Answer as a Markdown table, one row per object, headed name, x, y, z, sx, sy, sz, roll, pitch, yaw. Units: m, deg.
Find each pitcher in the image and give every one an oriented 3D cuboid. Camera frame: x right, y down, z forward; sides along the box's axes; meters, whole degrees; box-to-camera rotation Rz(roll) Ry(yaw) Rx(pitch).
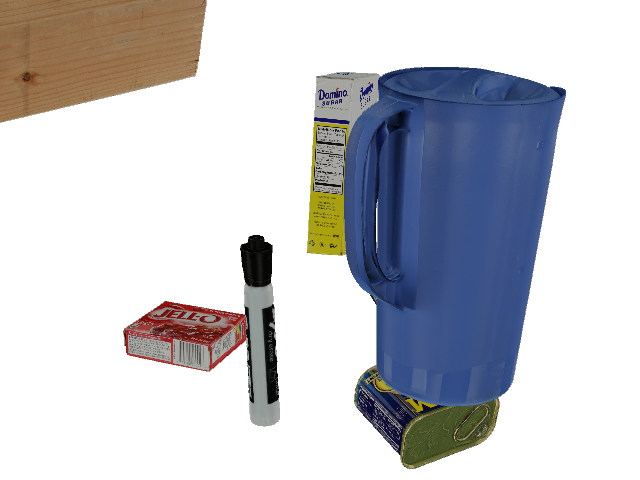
| name | x | y | z | sx | sy | sz | roll | pitch | yaw |
| --- | --- | --- | --- | --- | --- | --- | --- | --- | --- |
| pitcher | 0.093 | -0.002 | 0.793 | 0.149 | 0.243 | 0.145 | 5 | 19 | 5 |

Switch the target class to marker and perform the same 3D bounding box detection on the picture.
| name | x | y | z | sx | sy | sz | roll | pitch | yaw |
| --- | --- | --- | --- | --- | --- | --- | --- | --- | --- |
| marker | -0.036 | 0.054 | 0.637 | 0.020 | 0.121 | 0.020 | -1 | 22 | 0 |

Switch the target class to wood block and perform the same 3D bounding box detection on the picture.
| name | x | y | z | sx | sy | sz | roll | pitch | yaw |
| --- | --- | --- | --- | --- | --- | --- | --- | --- | --- |
| wood block | -0.202 | -0.166 | 0.837 | 0.205 | 0.091 | 0.090 | -20 | 51 | -34 |

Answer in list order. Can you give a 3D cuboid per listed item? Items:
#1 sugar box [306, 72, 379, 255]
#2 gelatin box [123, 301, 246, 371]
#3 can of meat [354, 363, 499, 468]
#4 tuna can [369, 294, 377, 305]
| name | x | y | z | sx | sy | sz | roll | pitch | yaw |
| --- | --- | --- | --- | --- | --- | --- | --- | --- | --- |
| sugar box | 0.023 | -0.079 | 1.072 | 0.048 | 0.176 | 0.093 | 5 | 12 | 18 |
| gelatin box | -0.122 | 0.085 | 0.971 | 0.089 | 0.030 | 0.073 | 9 | 20 | 21 |
| can of meat | 0.092 | 0.145 | 0.948 | 0.101 | 0.057 | 0.084 | -14 | 35 | -27 |
| tuna can | 0.094 | 0.058 | 1.211 | 0.033 | 0.086 | 0.086 | -43 | 23 | -28 |
